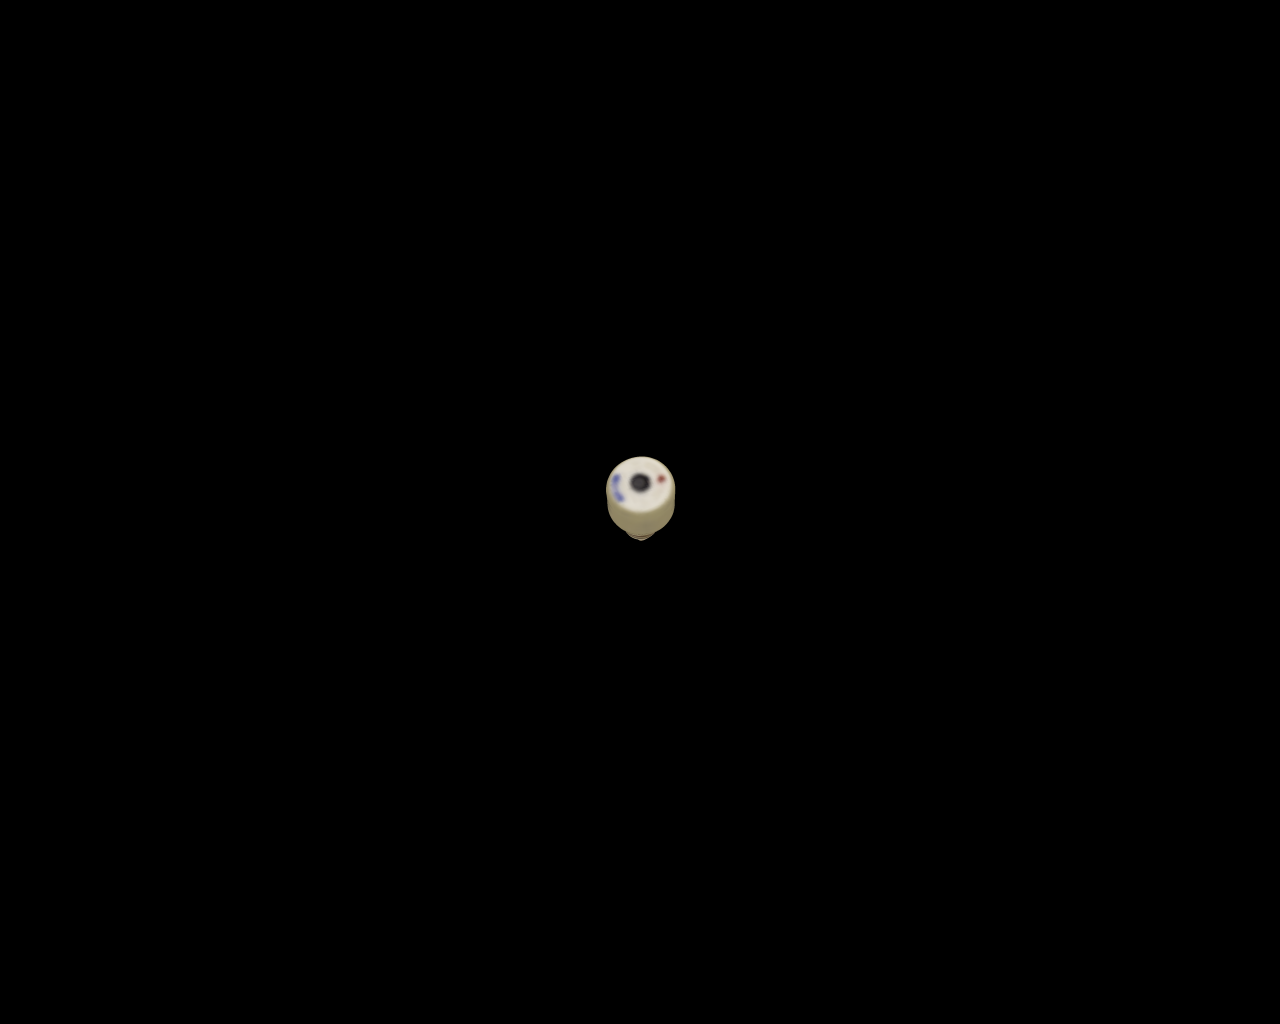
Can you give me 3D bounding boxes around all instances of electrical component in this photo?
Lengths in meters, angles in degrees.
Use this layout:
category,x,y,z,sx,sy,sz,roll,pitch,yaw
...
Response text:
category,x,y,z,sx,sy,sz,roll,pitch,yaw
electrical component,0.001,-0.003,0.650,0.040,0.040,0.078,0,-25,0
